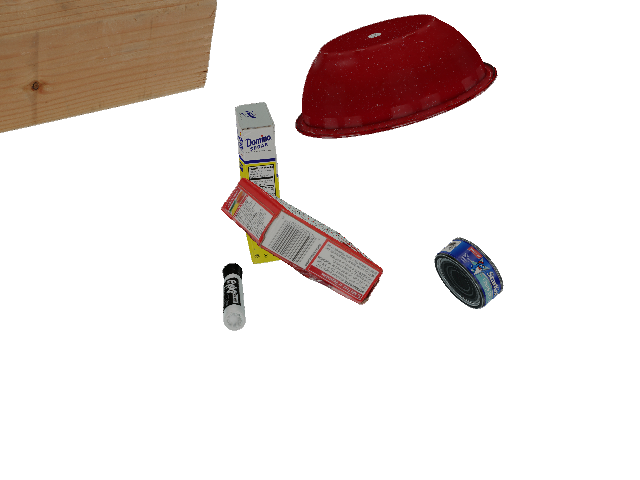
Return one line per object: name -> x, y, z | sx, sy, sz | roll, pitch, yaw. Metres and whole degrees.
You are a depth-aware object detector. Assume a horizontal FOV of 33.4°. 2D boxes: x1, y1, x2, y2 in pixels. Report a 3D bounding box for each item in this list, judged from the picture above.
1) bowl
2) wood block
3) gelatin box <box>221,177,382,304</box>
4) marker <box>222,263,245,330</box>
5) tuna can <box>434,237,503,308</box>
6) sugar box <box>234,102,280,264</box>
bowl -> 0.051, -0.134, 0.823 | 0.162, 0.055, 0.162 | -15, 20, 6
wood block -> -0.195, -0.159, 0.840 | 0.205, 0.091, 0.090 | -19, 50, -34
gelatin box -> -0.012, 0.000, 0.685 | 0.089, 0.030, 0.073 | 31, 5, -30
marker -> -0.078, 0.048, 0.958 | 0.020, 0.020, 0.121 | 0, 19, -5
tuna can -> 0.178, 0.040, 1.289 | 0.033, 0.086, 0.086 | -38, 13, -18
sugar box -> -0.075, -0.070, 1.299 | 0.048, 0.176, 0.093 | -9, 25, -6
